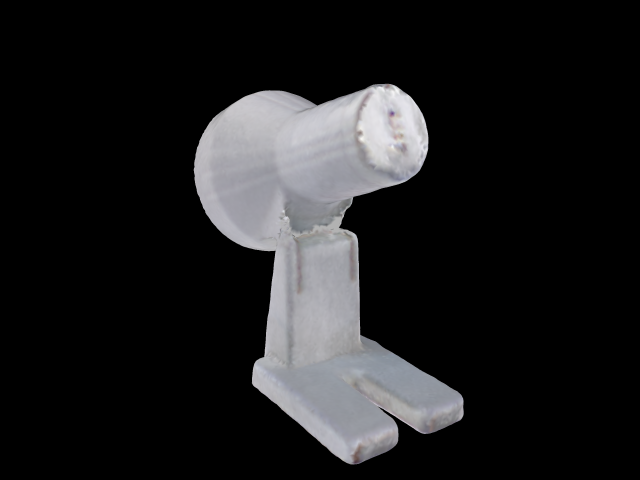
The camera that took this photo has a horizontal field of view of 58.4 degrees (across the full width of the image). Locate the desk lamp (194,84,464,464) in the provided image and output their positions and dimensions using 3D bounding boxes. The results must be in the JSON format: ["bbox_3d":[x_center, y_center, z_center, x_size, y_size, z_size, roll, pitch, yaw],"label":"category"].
[{"bbox_3d":[0.004,0.001,0.400,0.118,0.214,0.202,-11,19,-34],"label":"desk lamp"}]
